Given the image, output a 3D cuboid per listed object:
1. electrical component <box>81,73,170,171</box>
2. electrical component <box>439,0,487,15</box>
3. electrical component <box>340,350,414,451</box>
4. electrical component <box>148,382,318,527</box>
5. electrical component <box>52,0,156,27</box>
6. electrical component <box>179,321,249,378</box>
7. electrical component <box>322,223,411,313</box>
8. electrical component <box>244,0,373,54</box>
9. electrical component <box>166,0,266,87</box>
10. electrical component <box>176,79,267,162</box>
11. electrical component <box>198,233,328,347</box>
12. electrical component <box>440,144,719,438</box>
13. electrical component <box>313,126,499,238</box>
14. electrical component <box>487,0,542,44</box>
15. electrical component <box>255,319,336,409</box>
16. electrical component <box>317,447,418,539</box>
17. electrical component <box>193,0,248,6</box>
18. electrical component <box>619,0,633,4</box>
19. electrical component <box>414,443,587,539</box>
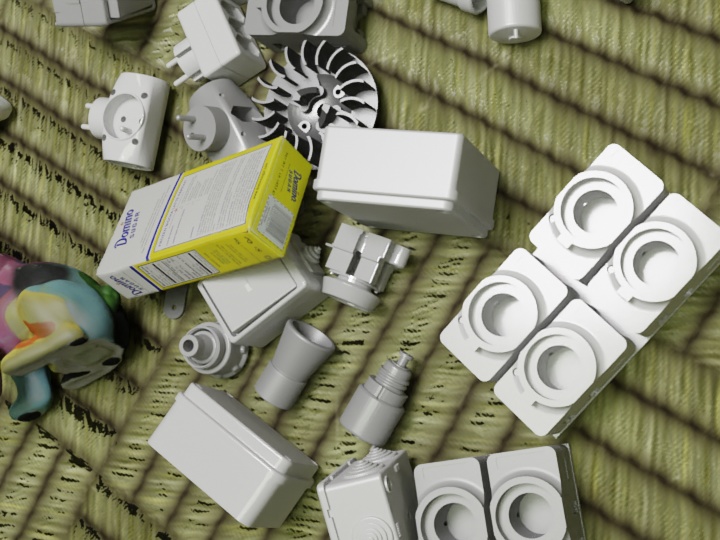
[{"bbox_3d":[-0.210,-0.131,0.939,0.079,0.044,0.077,10,87,23],"label":"electrical component"},{"bbox_3d":[0.077,-0.224,0.838,0.046,0.040,0.040,24,93,28],"label":"electrical component"},{"bbox_3d":[0.017,0.098,0.820,0.040,0.040,0.078,32,95,22],"label":"electrical component"},{"bbox_3d":[-0.097,0.144,0.838,0.113,0.078,0.057,35,89,22],"label":"electrical component"},{"bbox_3d":[-0.218,-0.250,0.935,0.061,0.096,0.061,4,114,22],"label":"electrical component"},{"bbox_3d":[-0.123,0.063,0.869,0.048,0.062,0.048,-3,82,22],"label":"electrical component"},{"bbox_3d":[0.000,0.000,0.838,0.066,0.048,0.055,20,84,23],"label":"electrical component"},{"bbox_3d":[-0.043,-0.209,0.875,0.089,0.056,0.050,6,86,23],"label":"electrical component"},{"bbox_3d":[-0.132,-0.185,0.913,0.077,0.047,0.065,-30,74,19],"label":"electrical component"},{"bbox_3d":[-0.117,-0.115,0.882,0.043,0.079,0.077,-41,70,31],"label":"electrical component"},{"bbox_3d":[-0.072,0.010,0.856,0.096,0.061,0.061,-38,71,14],"label":"electrical component"},{"bbox_3d":[0.158,0.016,0.763,0.105,0.060,0.186,44,100,21],"label":"electrical component"},{"bbox_3d":[0.037,-0.065,0.796,0.109,0.109,0.056,6,83,23],"label":"electrical component"},{"bbox_3d":[0.117,-0.209,0.819,0.040,0.040,0.078,-5,81,21],"label":"electrical component"},{"bbox_3d":[-0.054,0.077,0.852,0.044,0.044,0.065,37,102,22],"label":"electrical component"},{"bbox_3d":[0.015,0.182,0.778,0.048,0.100,0.099,-16,89,15],"label":"electrical component"},{"bbox_3d":[-0.104,-0.262,0.910,0.089,0.050,0.055,-12,79,20],"label":"electrical component"},{"bbox_3d":[0.187,-0.256,0.792,0.100,0.048,0.099,39,98,22],"label":"electrical component"},{"bbox_3d":[0.106,0.223,0.757,0.105,0.060,0.186,-12,79,20],"label":"electrical component"}]
